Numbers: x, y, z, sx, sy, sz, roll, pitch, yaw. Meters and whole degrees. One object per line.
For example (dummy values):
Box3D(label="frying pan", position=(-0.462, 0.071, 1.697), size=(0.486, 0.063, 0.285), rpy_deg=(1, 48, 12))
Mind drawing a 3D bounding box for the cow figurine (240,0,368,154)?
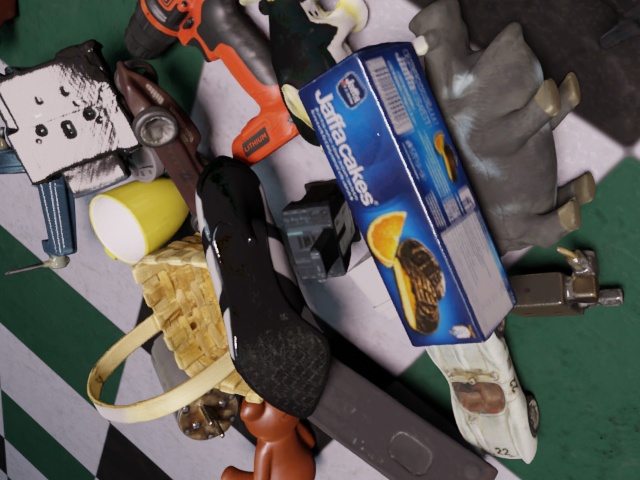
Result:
Box3D(label="cow figurine", position=(-0.011, -0.154, 0.414), size=(0.068, 0.098, 0.167), rpy_deg=(-9, 114, 45))

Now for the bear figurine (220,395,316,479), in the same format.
Box3D(label="bear figurine", position=(-0.075, 0.257, 0.719), size=(0.132, 0.120, 0.195), rpy_deg=(4, 119, 37))

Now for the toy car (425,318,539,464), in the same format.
Box3D(label="toy car", position=(0.152, 0.127, 0.514), size=(0.074, 0.056, 0.201), rpy_deg=(-10, 113, 39))

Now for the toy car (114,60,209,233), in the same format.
Box3D(label="toy car", position=(-0.139, -0.087, 0.527), size=(0.202, 0.053, 0.089), rpy_deg=(75, 170, -54))

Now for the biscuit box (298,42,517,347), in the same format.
Box3D(label="biscuit box", position=(0.061, -0.028, 0.368), size=(0.063, 0.059, 0.202), rpy_deg=(-17, 101, 47))

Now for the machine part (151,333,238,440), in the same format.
Box3D(label="machine part", position=(-0.172, 0.186, 0.718), size=(0.243, 0.079, 0.079), rpy_deg=(30, 140, 57))

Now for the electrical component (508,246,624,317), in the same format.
Box3D(label="electrical component", position=(0.179, 0.035, 0.433), size=(0.102, 0.078, 0.045), rpy_deg=(-12, 70, 44))

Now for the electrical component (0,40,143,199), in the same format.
Box3D(label="electrical component", position=(-0.241, -0.113, 0.529), size=(0.115, 0.058, 0.134), rpy_deg=(-23, 109, -3))

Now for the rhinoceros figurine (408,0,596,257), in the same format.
Box3D(label="rhinoceros figurine", position=(0.125, -0.081, 0.386), size=(0.112, 0.073, 0.190), rpy_deg=(-12, 108, 44))

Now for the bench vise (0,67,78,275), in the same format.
Box3D(label="bench vise", position=(-0.327, -0.080, 0.654), size=(0.224, 0.129, 0.240), rpy_deg=(6, 104, 41))

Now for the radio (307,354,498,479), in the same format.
Box3D(label="radio", position=(0.069, 0.211, 0.582), size=(0.230, 0.073, 0.131), rpy_deg=(32, 164, 13))

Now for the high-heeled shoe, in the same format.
Box3D(label="high-heeled shoe", position=(-0.059, 0.046, 0.508), size=(0.145, 0.086, 0.248), rpy_deg=(-128, 23, -56))

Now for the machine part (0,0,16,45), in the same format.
Box3D(label="machine part", position=(-0.409, -0.274, 0.567), size=(0.056, 0.179, 0.179), rpy_deg=(24, 130, 16))

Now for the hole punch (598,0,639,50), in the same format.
Box3D(label="hole punch", position=(0.185, -0.186, 0.276), size=(0.115, 0.092, 0.142), rpy_deg=(30, 137, -26))

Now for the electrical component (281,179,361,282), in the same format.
Box3D(label="electrical component", position=(-0.001, -0.001, 0.491), size=(0.048, 0.119, 0.074), rpy_deg=(-6, 119, 22))
